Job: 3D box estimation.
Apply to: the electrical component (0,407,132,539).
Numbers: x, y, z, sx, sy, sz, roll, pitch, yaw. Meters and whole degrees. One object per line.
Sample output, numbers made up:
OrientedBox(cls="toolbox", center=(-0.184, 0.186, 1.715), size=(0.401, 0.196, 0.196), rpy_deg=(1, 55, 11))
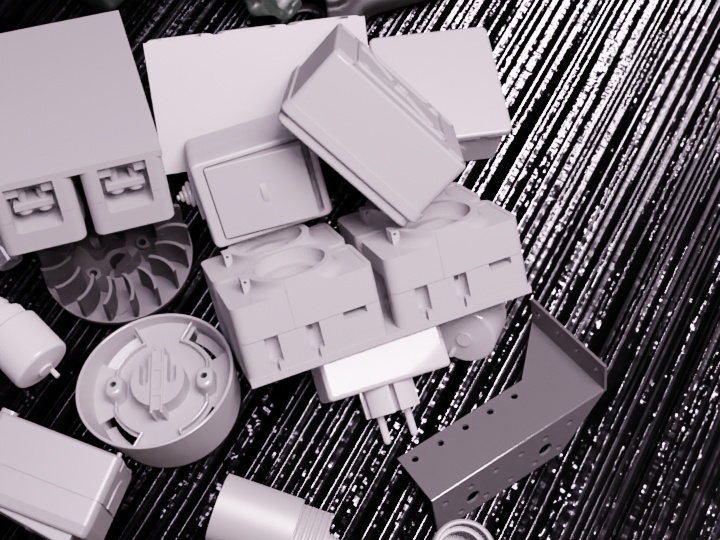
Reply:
OrientedBox(cls="electrical component", center=(-0.197, 0.130, 0.657), size=(0.096, 0.061, 0.061), rpy_deg=(21, 68, 3))

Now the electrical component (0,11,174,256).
OrientedBox(cls="electrical component", center=(-0.193, -0.093, 0.709), size=(0.105, 0.060, 0.186), rpy_deg=(-14, 42, -11))

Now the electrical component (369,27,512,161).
OrientedBox(cls="electrical component", center=(0.055, -0.124, 0.788), size=(0.100, 0.048, 0.099), rpy_deg=(-8, 70, -9))

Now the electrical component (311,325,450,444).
OrientedBox(cls="electrical component", center=(0.016, 0.075, 0.708), size=(0.083, 0.047, 0.075), rpy_deg=(-16, 84, -12))

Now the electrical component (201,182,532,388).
OrientedBox(cls="electrical component", center=(0.000, 0.000, 0.696), size=(0.186, 0.105, 0.060), rpy_deg=(-18, 112, -12))

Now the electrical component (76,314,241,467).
OrientedBox(cls="electrical component", center=(-0.125, 0.075, 0.680), size=(0.099, 0.064, 0.099), rpy_deg=(-3, 62, 6))

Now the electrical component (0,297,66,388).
OrientedBox(cls="electrical component", center=(-0.228, 0.041, 0.700), size=(0.078, 0.040, 0.040), rpy_deg=(43, 71, 11))

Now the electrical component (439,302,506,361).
OrientedBox(cls="electrical component", center=(0.080, 0.028, 0.730), size=(0.040, 0.040, 0.078), rpy_deg=(27, 37, 5))

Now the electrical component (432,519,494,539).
OrientedBox(cls="electrical component", center=(0.061, 0.179, 0.672), size=(0.040, 0.046, 0.040), rpy_deg=(2, 69, -5))

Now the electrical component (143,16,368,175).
OrientedBox(cls="electrical component", center=(-0.070, -0.124, 0.755), size=(0.150, 0.061, 0.089), rpy_deg=(-9, 104, -9))

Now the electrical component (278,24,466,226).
OrientedBox(cls="electrical component", center=(0.008, -0.094, 0.682), size=(0.109, 0.108, 0.056), rpy_deg=(40, 107, -14))

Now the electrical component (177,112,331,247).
OrientedBox(cls="electrical component", center=(-0.073, -0.058, 0.705), size=(0.096, 0.061, 0.061), rpy_deg=(-18, 27, -5))

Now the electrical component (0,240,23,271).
OrientedBox(cls="electrical component", center=(-0.251, -0.029, 0.724), size=(0.048, 0.048, 0.062), rpy_deg=(-33, 82, -16))

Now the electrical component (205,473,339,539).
OrientedBox(cls="electrical component", center=(-0.051, 0.161, 0.670), size=(0.081, 0.043, 0.043), rpy_deg=(19, 68, 2))
